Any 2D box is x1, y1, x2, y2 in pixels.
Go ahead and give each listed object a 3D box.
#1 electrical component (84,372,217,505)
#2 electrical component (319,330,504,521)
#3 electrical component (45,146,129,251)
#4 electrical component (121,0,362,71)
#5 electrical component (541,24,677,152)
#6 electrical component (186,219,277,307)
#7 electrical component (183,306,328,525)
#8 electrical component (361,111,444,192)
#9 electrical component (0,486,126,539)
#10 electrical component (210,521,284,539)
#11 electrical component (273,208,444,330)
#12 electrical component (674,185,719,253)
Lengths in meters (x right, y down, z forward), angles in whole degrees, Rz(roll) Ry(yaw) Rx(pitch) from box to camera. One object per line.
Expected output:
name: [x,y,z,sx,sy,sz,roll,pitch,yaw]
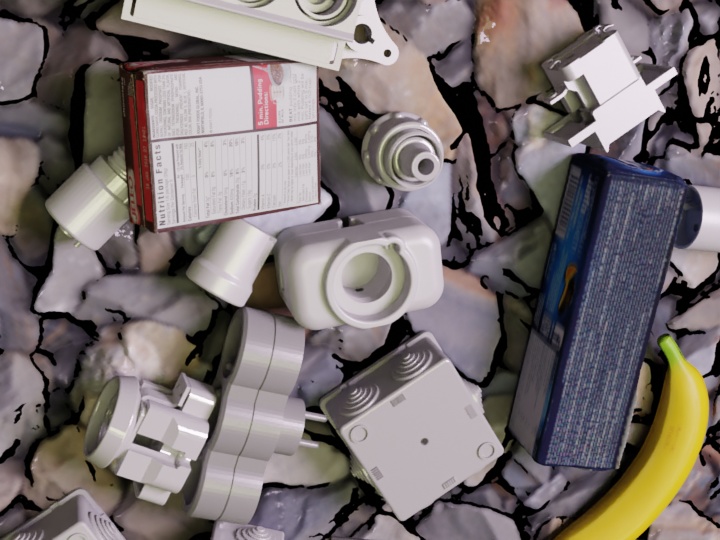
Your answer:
electrical component: [-0.131,0.098,0.653,0.057,0.058,0.078,24,99,-23]
electrical component: [0.035,0.103,0.704,0.100,0.048,0.099,-33,112,-4]
electrical component: [-0.144,-0.047,0.615,0.078,0.040,0.040,-45,112,1]
electrical component: [-0.063,-0.163,0.590,0.121,0.063,0.078,10,103,-18]
electrical component: [0.150,-0.115,0.674,0.081,0.042,0.063,-35,110,-4]
electrical component: [-0.076,-0.007,0.647,0.040,0.040,0.046,31,91,-21]
electrical component: [-0.057,0.095,0.675,0.074,0.052,0.138,14,102,-19]
electrical component: [0.030,-0.068,0.644,0.048,0.062,0.048,-4,107,-14]
electrical component: [-0.186,0.201,0.673,0.100,0.048,0.099,-34,109,-6]
electrical component: [-0.080,0.216,0.681,0.048,0.099,0.099,13,103,-5]
electrical component: [0.000,0.000,0.658,0.095,0.059,0.053,-11,109,-12]
electrical component: [0.254,-0.032,0.726,0.081,0.043,0.043,4,105,-17]
